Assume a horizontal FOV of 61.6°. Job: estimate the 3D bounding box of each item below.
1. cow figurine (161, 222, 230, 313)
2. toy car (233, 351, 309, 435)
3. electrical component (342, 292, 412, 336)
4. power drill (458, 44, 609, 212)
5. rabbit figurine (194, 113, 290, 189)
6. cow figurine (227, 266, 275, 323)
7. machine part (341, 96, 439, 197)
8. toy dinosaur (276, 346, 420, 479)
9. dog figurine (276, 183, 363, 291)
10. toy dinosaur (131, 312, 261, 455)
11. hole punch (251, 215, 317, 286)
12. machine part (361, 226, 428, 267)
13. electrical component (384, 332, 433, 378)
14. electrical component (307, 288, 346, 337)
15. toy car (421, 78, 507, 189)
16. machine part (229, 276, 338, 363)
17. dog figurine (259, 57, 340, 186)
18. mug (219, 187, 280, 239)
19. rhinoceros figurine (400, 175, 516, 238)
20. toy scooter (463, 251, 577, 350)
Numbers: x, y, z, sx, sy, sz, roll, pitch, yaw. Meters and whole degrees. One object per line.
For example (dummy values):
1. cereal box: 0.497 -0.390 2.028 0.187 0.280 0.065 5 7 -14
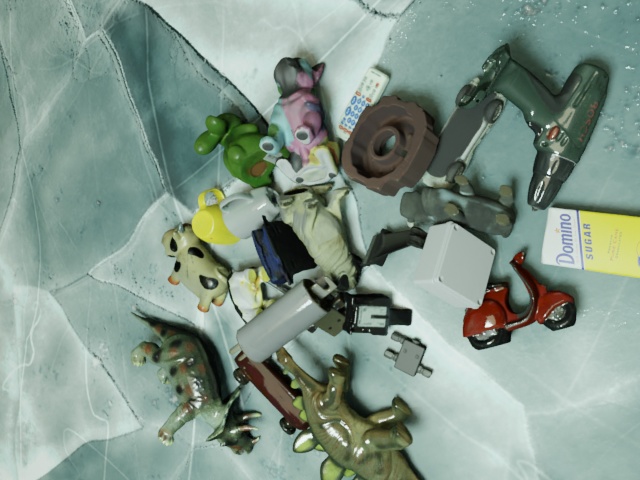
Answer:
1. cow figurine: -0.266 0.044 1.137 0.195 0.085 0.127 40 113 21
2. toy car: -0.088 0.294 1.076 0.202 0.053 0.089 42 103 14
3. electrical component: 0.104 0.134 0.982 0.119 0.048 0.074 0 95 -15
4. power drill: 0.323 -0.185 0.829 0.207 0.086 0.232 30 97 -2
5. rabbit figurine: -0.171 -0.189 1.066 0.170 0.159 0.121 48 120 32
6. cow figurine: -0.139 0.138 1.078 0.098 0.068 0.167 -9 94 38
7. machine part: 0.122 -0.162 0.937 0.179 0.056 0.179 -17 64 40
8. toy dinosaur: 0.080 0.372 0.973 0.472 0.105 0.198 42 110 11
9. dog figurine: -0.004 -0.002 1.018 0.172 0.121 0.190 29 133 61
10. toy dinosaur: -0.274 0.279 1.133 0.192 0.131 0.405 -34 73 9
11. hole punch: -0.083 0.027 1.039 0.092 0.115 0.142 -27 80 31
12. machine part: 0.128 0.008 0.937 0.039 0.084 0.139 44 150 -19
13. electrical component: 0.165 0.209 0.974 0.094 0.021 0.063 25 101 23
14. electrical component: 0.018 0.138 1.022 0.102 0.078 0.045 -50 29 22
15. toy car: 0.240 -0.178 0.914 0.074 0.056 0.201 37 104 27
16. machine part: -0.067 0.148 0.983 0.243 0.079 0.079 -38 76 13
17. dog figurine: -0.028 -0.235 1.017 0.109 0.191 0.219 -14 51 29
18. mug: -0.136 -0.065 1.060 0.107 0.109 0.081 -29 48 25
19. rhinoceros figurine: 0.230 -0.052 0.897 0.190 0.112 0.073 9 71 11
20. toy scooter: 0.309 0.097 0.876 0.184 0.075 0.135 -24 72 27
